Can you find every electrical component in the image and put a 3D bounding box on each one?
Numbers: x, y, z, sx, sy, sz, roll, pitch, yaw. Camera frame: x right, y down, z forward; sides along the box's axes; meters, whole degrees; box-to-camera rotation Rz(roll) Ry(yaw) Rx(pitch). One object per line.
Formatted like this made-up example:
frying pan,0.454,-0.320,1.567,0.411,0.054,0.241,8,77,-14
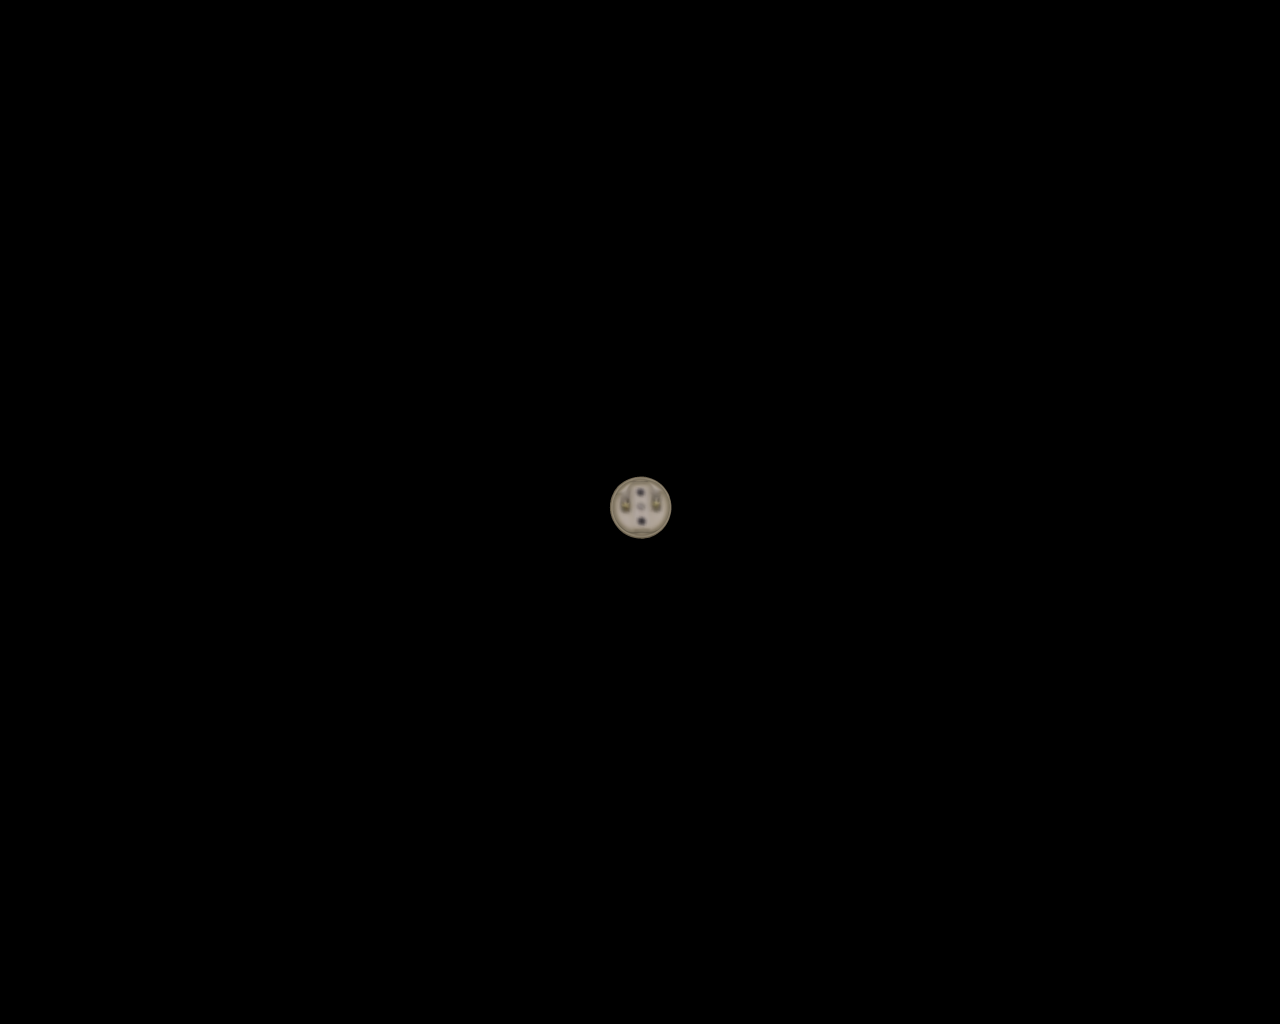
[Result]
electrical component,0.001,-0.003,0.650,0.040,0.040,0.046,0,0,0
